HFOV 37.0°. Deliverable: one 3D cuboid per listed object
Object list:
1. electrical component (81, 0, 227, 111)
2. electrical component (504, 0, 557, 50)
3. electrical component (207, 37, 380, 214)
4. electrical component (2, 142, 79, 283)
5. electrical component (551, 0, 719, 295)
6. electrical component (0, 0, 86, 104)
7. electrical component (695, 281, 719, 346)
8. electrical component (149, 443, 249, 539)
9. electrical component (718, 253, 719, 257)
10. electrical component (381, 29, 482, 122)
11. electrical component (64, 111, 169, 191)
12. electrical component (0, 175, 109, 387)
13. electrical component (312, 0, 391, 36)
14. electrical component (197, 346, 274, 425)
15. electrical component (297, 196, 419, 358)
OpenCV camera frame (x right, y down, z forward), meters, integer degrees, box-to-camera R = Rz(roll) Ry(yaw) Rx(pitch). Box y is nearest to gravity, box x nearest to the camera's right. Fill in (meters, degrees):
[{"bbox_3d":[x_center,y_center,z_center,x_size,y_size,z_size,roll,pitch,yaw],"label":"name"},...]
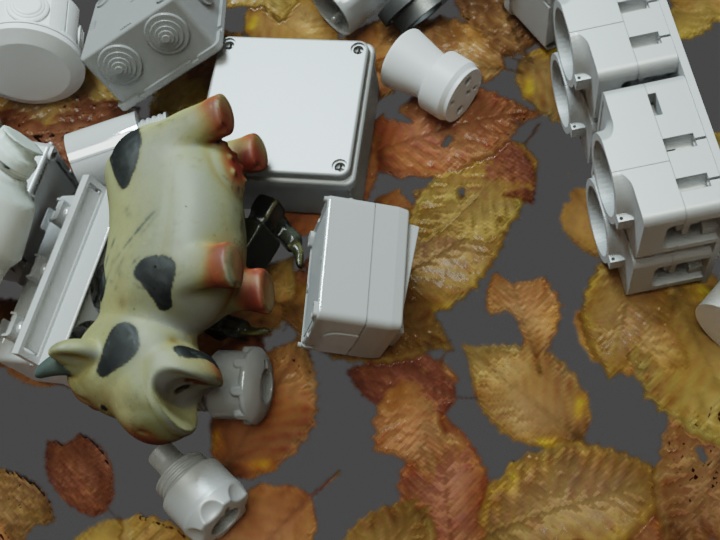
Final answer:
[{"bbox_3d":[-0.142,-0.170,0.743,0.100,0.048,0.099,-28,37,19],"label":"electrical component"},{"bbox_3d":[0.155,-0.216,0.739,0.113,0.078,0.057,-33,69,-8],"label":"electrical component"},{"bbox_3d":[-0.047,-0.097,0.725,0.109,0.056,0.108,4,67,10],"label":"electrical component"},{"bbox_3d":[-0.234,-0.046,0.724,0.061,0.061,0.096,11,68,12],"label":"electrical component"},{"bbox_3d":[0.166,-0.091,0.665,0.060,0.105,0.186,-11,65,3],"label":"electrical component"},{"bbox_3d":[-0.236,-0.160,0.767,0.080,0.080,0.051,-7,60,5],"label":"electrical component"},{"bbox_3d":[0.251,0.062,0.614,0.138,0.052,0.073,39,76,21],"label":"electrical component"},{"bbox_3d":[-0.100,0.128,0.638,0.062,0.043,0.043,40,77,23],"label":"electrical component"},{"bbox_3d":[0.269,-0.022,0.619,0.056,0.108,0.109,-41,67,-14],"label":"electrical component"},{"bbox_3d":[0.049,-0.132,0.734,0.055,0.045,0.045,35,75,20],"label":"electrical component"},{"bbox_3d":[-0.157,-0.086,0.742,0.081,0.043,0.043,-19,65,-1],"label":"electrical component"},{"bbox_3d":[-0.180,0.012,0.689,0.063,0.079,0.121,1,64,32],"label":"electrical component"},{"bbox_3d":[-0.006,-0.221,0.781,0.077,0.044,0.079,-42,67,-11],"label":"electrical component"},{"bbox_3d":[-0.087,0.070,0.662,0.062,0.048,0.048,0,66,15],"label":"electrical component"},{"bbox_3d":[0.000,0.000,0.667,0.061,0.061,0.096,9,66,-9],"label":"electrical component"}]
